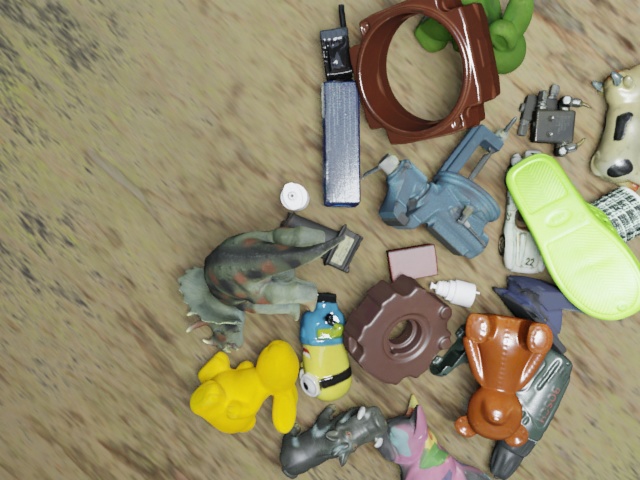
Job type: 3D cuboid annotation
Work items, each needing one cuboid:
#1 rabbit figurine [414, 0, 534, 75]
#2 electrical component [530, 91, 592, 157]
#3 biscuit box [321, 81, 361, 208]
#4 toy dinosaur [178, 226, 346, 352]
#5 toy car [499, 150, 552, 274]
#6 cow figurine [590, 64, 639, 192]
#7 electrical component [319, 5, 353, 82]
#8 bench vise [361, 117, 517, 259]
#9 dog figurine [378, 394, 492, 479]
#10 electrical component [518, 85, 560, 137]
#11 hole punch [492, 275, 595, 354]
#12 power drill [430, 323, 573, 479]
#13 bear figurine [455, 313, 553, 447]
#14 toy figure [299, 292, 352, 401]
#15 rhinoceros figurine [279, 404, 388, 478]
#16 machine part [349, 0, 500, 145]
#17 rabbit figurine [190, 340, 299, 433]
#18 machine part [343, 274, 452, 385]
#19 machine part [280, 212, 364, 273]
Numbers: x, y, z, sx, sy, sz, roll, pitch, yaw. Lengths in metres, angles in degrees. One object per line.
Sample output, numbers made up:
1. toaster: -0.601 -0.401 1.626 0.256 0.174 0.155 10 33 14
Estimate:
1. rabbit figurine: 0.265 -0.336 0.842 0.170 0.159 0.121 34 83 -13
2. electrical component: 0.381 -0.184 0.856 0.078 0.045 0.102 9 97 2
3. biscuit box: 0.034 -0.155 0.890 0.063 0.059 0.202 0 91 1
4. toy dinosaur: -0.107 0.052 0.788 0.192 0.404 0.131 1 64 -16
5. toy car: 0.340 -0.045 0.878 0.074 0.056 0.201 5 92 3
6. cow figurine: 0.490 -0.186 0.857 0.127 0.085 0.194 17 93 -4
7. electrical component: 0.026 -0.319 0.880 0.048 0.075 0.119 -9 95 3
8. bench vise: 0.207 -0.097 0.848 0.223 0.129 0.240 39 81 -2
9. dog figurine: 0.196 0.363 0.872 0.192 0.108 0.219 -10 88 4
10. electrical component: 0.364 -0.214 0.890 0.063 0.021 0.094 14 93 3
11. hole punch: 0.354 0.100 0.847 0.092 0.142 0.115 -45 103 5
12. power drill: 0.285 0.248 0.877 0.207 0.086 0.232 36 92 6
13. bear figurine: 0.259 0.207 0.783 0.120 0.132 0.195 10 86 18
14. toy figure: 0.009 0.176 0.889 0.089 0.082 0.180 2 89 5
15. rhinoceros figurine: 0.019 0.321 0.877 0.190 0.112 0.073 -27 88 11
16. machine part: 0.153 -0.254 0.808 0.202 0.087 0.200 -3 110 43
17. rabbit figurine: -0.100 0.240 0.871 0.173 0.122 0.162 -40 98 9
18. machine part: 0.127 0.146 0.857 0.179 0.056 0.179 -8 113 -20
19. machine part: -0.002 -0.003 0.908 0.139 0.039 0.084 23 101 0
